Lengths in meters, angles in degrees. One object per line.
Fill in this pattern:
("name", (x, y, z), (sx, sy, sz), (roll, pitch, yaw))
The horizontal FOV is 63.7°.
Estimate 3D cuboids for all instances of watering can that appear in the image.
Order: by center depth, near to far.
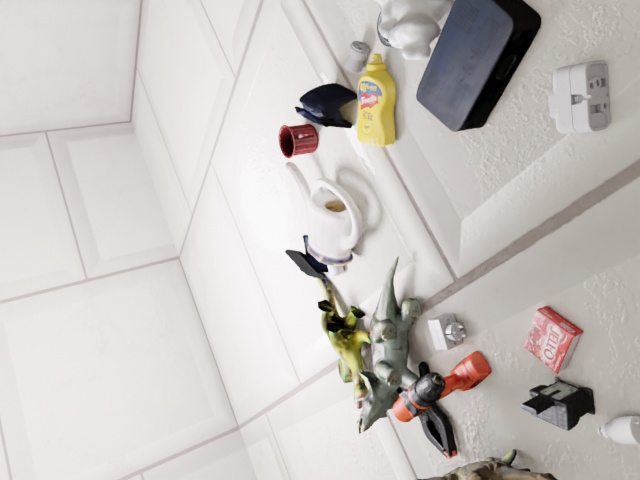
("watering can", (0.004, -0.069, 1.374), (0.105, 0.220, 0.353), (-15, 34, -29))

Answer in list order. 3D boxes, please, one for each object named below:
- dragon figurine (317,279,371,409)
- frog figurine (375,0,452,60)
("dragon figurine", (0.056, 0.291, 1.437), (0.122, 0.238, 0.418), (-6, 30, -14))
("frog figurine", (0.174, -0.399, 0.926), (0.137, 0.160, 0.123), (-22, -4, 11))
